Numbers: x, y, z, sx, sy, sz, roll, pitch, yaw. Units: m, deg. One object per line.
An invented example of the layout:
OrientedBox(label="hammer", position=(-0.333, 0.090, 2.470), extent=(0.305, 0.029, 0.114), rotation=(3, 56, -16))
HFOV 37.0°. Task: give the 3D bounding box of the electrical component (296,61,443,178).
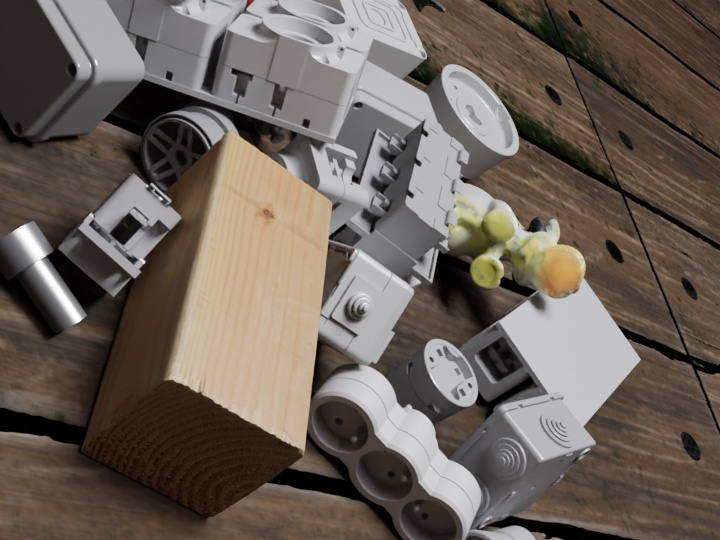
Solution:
OrientedBox(label="electrical component", position=(0.007, -0.123, 0.910), extent=(0.113, 0.078, 0.057), rotation=(21, 41, -40))

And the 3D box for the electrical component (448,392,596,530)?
OrientedBox(label="electrical component", position=(0.111, 0.138, 0.774), extent=(0.100, 0.099, 0.048), rotation=(-1, 47, -52))

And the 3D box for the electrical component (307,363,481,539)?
OrientedBox(label="electrical component", position=(0.028, 0.118, 0.729), extent=(0.138, 0.052, 0.073), rotation=(48, 32, -6))

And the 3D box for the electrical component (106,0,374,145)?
OrientedBox(label="electrical component", position=(-0.090, -0.163, 0.755), extent=(0.186, 0.060, 0.105), rotation=(19, 27, -1))

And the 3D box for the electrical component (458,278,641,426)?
OrientedBox(label="electrical component", position=(0.163, 0.077, 0.931), extent=(0.105, 0.060, 0.186), rotation=(56, 33, 5))

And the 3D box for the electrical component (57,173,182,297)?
OrientedBox(label="electrical component", position=(-0.140, -0.023, 0.631), extent=(0.042, 0.063, 0.081), rotation=(45, -9, -14))

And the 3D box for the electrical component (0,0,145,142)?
OrientedBox(label="electrical component", position=(-0.200, -0.145, 0.672), extent=(0.113, 0.078, 0.057), rotation=(58, 30, 8))

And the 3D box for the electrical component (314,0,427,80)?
OrientedBox(label="electrical component", position=(-0.001, -0.221, 1.013), extent=(0.113, 0.057, 0.078), rotation=(9, 52, -48))

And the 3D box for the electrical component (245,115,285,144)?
OrientedBox(label="electrical component", position=(-0.078, -0.135, 0.849), extent=(0.040, 0.040, 0.078), rotation=(4, 56, -50))

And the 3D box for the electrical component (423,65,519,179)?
OrientedBox(label="electrical component", position=(0.097, -0.140, 1.055), extent=(0.108, 0.060, 0.108), rotation=(32, 38, -29))

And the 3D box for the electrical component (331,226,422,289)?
OrientedBox(label="electrical component", position=(0.000, 0.000, 0.813), extent=(0.065, 0.047, 0.077), rotation=(56, 34, 8))

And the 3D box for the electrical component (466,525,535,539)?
OrientedBox(label="electrical component", position=(0.096, 0.199, 0.749), extent=(0.065, 0.044, 0.044), rotation=(6, 54, -55))

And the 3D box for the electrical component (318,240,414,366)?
OrientedBox(label="electrical component", position=(-0.008, 0.022, 0.725), extent=(0.061, 0.061, 0.096), rotation=(35, -7, -25))

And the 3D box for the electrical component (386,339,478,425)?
OrientedBox(label="electrical component", position=(0.051, 0.086, 0.793), extent=(0.055, 0.047, 0.055), rotation=(32, 38, -29))

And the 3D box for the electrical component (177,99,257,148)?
OrientedBox(label="electrical component", position=(-0.103, -0.093, 0.774), extent=(0.055, 0.045, 0.045), rotation=(58, 33, 7))

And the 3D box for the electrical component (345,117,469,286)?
OrientedBox(label="electrical component", position=(0.040, -0.057, 0.809), extent=(0.079, 0.063, 0.121), rotation=(37, 37, -17))

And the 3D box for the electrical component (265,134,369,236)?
OrientedBox(label="electrical component", position=(-0.048, -0.050, 0.760), extent=(0.056, 0.089, 0.050), rotation=(16, 47, -43))
